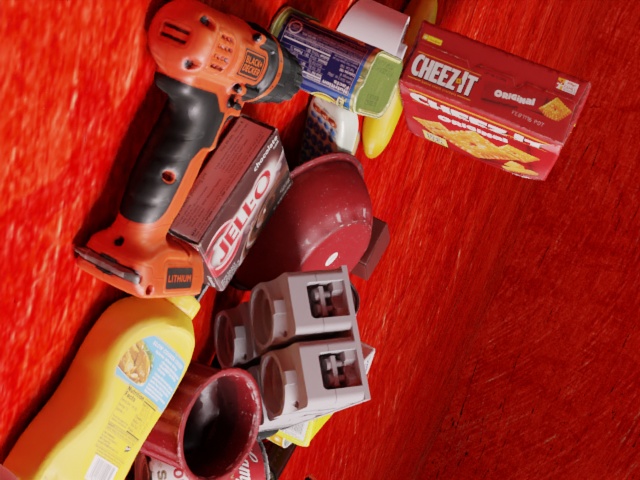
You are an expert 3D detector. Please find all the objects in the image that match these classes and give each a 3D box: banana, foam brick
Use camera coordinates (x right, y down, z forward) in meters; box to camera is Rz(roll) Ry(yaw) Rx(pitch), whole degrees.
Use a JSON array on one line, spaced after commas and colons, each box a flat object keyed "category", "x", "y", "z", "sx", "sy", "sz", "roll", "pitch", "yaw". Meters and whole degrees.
[{"category": "banana", "x": 0.084, "y": -0.174, "z": 1.102, "sx": 0.198, "sy": 0.037, "sz": 0.069, "roll": -68, "pitch": 163, "yaw": 14}, {"category": "foam brick", "x": 0.028, "y": -0.002, "z": 1.111, "sx": 0.053, "sy": 0.078, "sz": 0.051, "roll": -60, "pitch": 163, "yaw": -17}]

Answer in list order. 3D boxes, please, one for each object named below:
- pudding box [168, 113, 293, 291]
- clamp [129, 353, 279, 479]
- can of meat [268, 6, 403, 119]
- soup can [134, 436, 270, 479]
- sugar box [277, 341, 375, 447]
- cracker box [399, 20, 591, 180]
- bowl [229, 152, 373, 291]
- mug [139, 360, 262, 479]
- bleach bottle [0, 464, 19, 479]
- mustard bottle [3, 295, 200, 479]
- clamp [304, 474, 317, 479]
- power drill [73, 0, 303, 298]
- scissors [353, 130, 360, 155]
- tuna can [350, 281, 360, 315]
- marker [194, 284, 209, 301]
[{"category": "pudding box", "x": -0.068, "y": -0.028, "z": 0.821, "sx": 0.113, "sy": 0.039, "sz": 0.090, "roll": -60, "pitch": 164, "yaw": -18}, {"category": "clamp", "x": -0.104, "y": 0.184, "z": 0.998, "sx": 0.209, "sy": 0.036, "sz": 0.164, "roll": -51, "pitch": 142, "yaw": -34}, {"category": "can of meat", "x": 0.011, "y": -0.136, "z": 0.830, "sx": 0.057, "sy": 0.084, "sz": 0.102, "roll": -67, "pitch": 165, "yaw": 10}, {"category": "soup can", "x": -0.100, "y": 0.203, "z": 0.902, "sx": 0.069, "sy": 0.102, "sz": 0.068, "roll": 179, "pitch": -90, "yaw": -70}, {"category": "sugar box", "x": -0.014, "y": 0.154, "z": 1.191, "sx": 0.176, "sy": 0.093, "sz": 0.048, "roll": -43, "pitch": 153, "yaw": -55}, {"category": "cracker box", "x": 0.167, "y": -0.129, "z": 1.056, "sx": 0.213, "sy": 0.164, "sz": 0.072, "roll": 37, "pitch": 75, "yaw": -81}, {"category": "bowl", "x": -0.006, "y": 0.001, "z": 0.944, "sx": 0.162, "sy": 0.055, "sz": 0.162, "roll": -34, "pitch": 152, "yaw": -21}, {"category": "mug", "x": -0.100, "y": 0.141, "z": 0.841, "sx": 0.117, "sy": 0.082, "sz": 0.093, "roll": 48, "pitch": 62, "yaw": -48}, {"category": "bleach bottle", "x": -0.242, "y": 0.247, "z": 0.637, "sx": 0.102, "sy": 0.068, "sz": 0.251, "roll": -41, "pitch": 154, "yaw": -56}, {"category": "mustard bottle", "x": -0.139, "y": 0.099, "z": 0.748, "sx": 0.191, "sy": 0.058, "sz": 0.096, "roll": -60, "pitch": 150, "yaw": -17}, {"category": "clamp", "x": -0.058, "y": 0.275, "z": 0.913, "sx": 0.171, "sy": 0.039, "sz": 0.120, "roll": -40, "pitch": 167, "yaw": -19}, {"category": "power drill", "x": -0.080, "y": -0.057, "z": 0.706, "sx": 0.188, "sy": 0.057, "sz": 0.184, "roll": -69, "pitch": 161, "yaw": 6}, {"category": "scissors", "x": -0.003, "y": -0.034, "z": 1.076, "sx": 0.096, "sy": 0.016, "sz": 0.202, "roll": -32, "pitch": 145, "yaw": -64}, {"category": "tuna can", "x": -0.004, "y": 0.069, "z": 1.104, "sx": 0.086, "sy": 0.086, "sz": 0.034, "roll": -50, "pitch": 161, "yaw": -42}, {"category": "marker", "x": -0.099, "y": 0.036, "z": 0.859, "sx": 0.121, "sy": 0.020, "sz": 0.020, "roll": -58, "pitch": 164, "yaw": -21}]
